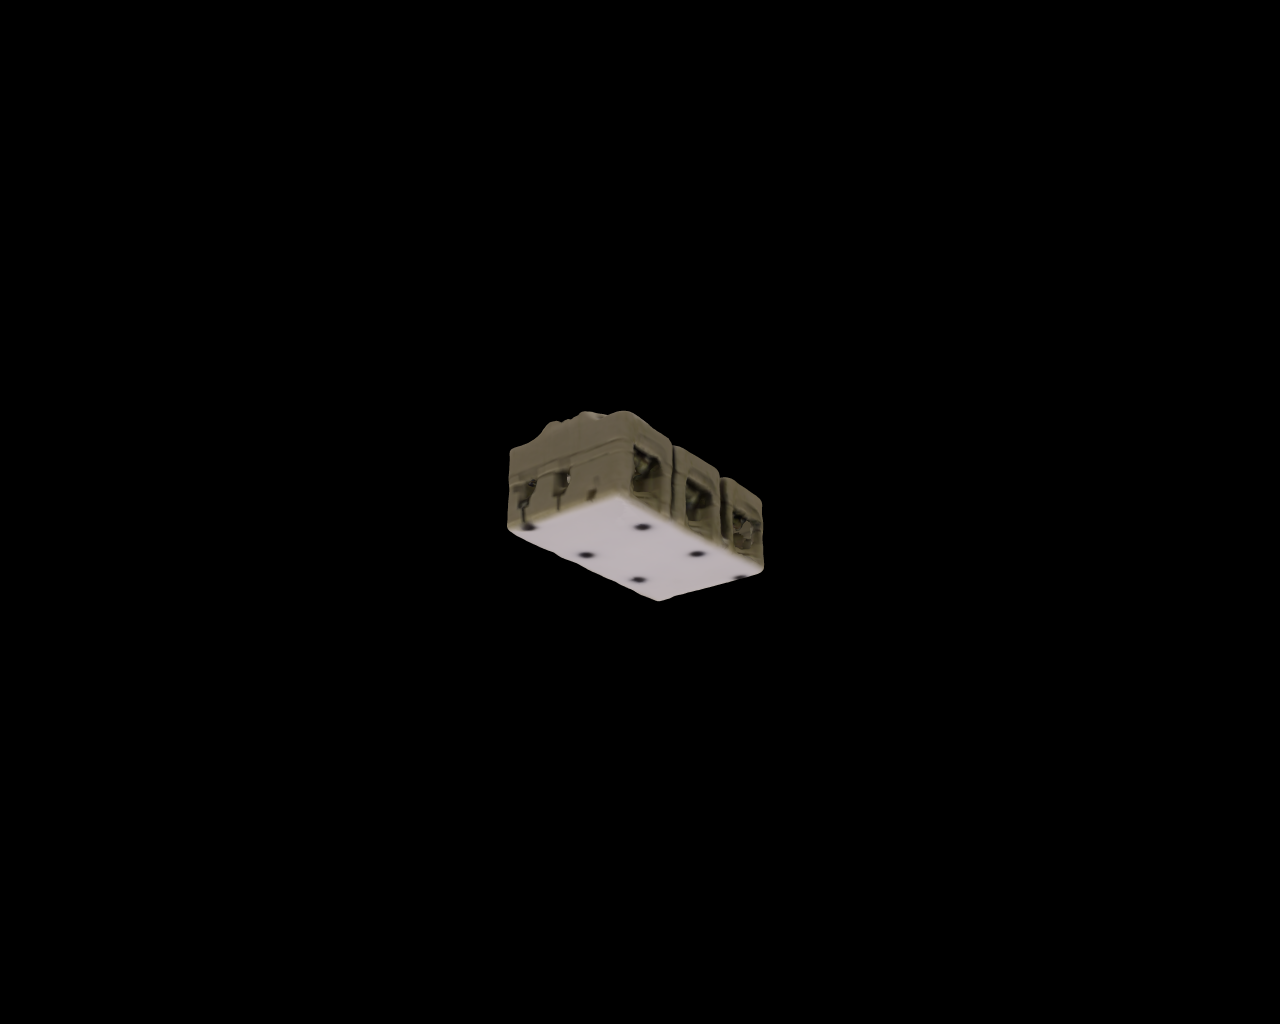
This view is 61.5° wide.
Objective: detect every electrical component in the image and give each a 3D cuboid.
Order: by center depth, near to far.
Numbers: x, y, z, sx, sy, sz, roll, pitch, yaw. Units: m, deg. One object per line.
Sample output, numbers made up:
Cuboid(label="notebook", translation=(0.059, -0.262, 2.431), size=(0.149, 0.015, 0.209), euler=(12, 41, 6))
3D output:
Cuboid(label="electrical component", translation=(0.001, -0.003, 0.650), size=(0.089, 0.062, 0.150), euler=(-17, -29, 33))
